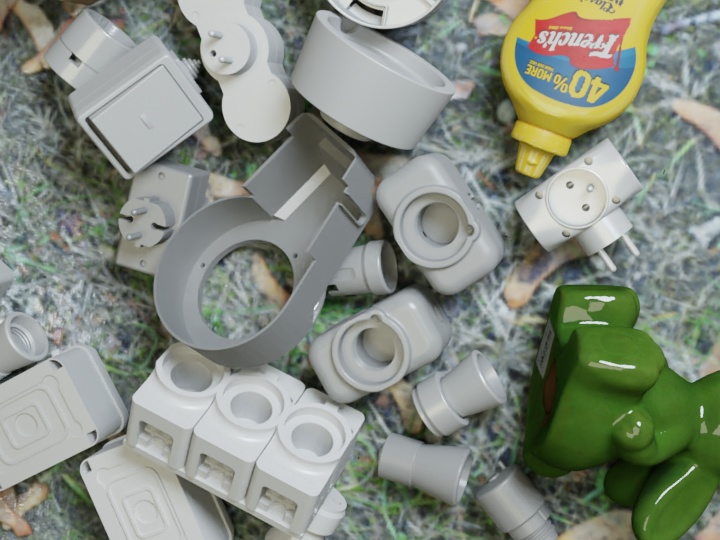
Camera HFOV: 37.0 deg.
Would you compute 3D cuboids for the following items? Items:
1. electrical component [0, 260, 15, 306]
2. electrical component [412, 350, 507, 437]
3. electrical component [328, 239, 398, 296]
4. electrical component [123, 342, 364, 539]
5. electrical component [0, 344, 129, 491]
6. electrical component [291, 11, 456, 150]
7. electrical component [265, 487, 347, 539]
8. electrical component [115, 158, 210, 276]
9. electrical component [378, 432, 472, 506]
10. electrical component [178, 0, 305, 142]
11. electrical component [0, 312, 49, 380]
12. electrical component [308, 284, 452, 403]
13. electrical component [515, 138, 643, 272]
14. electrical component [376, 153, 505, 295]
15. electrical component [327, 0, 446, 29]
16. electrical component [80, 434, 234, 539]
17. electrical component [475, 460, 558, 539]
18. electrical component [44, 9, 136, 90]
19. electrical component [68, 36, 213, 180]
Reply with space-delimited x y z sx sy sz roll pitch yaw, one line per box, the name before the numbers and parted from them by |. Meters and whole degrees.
electrical component | -0.378 0.042 0.876 0.105 0.060 0.186 41 105 5
electrical component | 0.072 0.090 0.782 0.055 0.045 0.045 -32 90 16
electrical component | 0.000 0.000 0.789 0.046 0.040 0.040 -7 96 21
electrical component | -0.084 0.115 0.791 0.150 0.089 0.061 26 131 9
electrical component | -0.252 0.116 0.858 0.113 0.057 0.078 -27 91 16
electrical component | 0.004 -0.124 0.737 0.108 0.108 0.060 33 110 7
electrical component | -0.041 0.193 0.824 0.045 0.045 0.055 32 104 7
electrical component | -0.155 -0.037 0.802 0.047 0.076 0.083 16 102 11
electrical component | 0.046 0.145 0.799 0.065 0.044 0.044 14 101 16
electrical component | -0.090 -0.158 0.769 0.052 0.074 0.138 -21 93 16
electrical component | -0.291 0.068 0.870 0.065 0.044 0.044 -32 90 21
electrical component | 0.014 0.054 0.783 0.095 0.059 0.053 -29 91 16
electrical component | 0.161 -0.036 0.741 0.077 0.044 0.079 -35 89 16
electrical component | 0.057 -0.033 0.760 0.054 0.059 0.095 -34 89 16
electrical component | 0.019 -0.215 0.739 0.099 0.064 0.099 2 98 13
electrical component | -0.157 0.180 0.844 0.078 0.057 0.113 -23 92 16
electrical component | 0.119 0.178 0.785 0.040 0.040 0.078 -39 88 16
electrical component | -0.200 -0.162 0.807 0.055 0.055 0.047 43 102 5
electrical component | -0.153 -0.120 0.778 0.096 0.061 0.061 -36 124 -1
